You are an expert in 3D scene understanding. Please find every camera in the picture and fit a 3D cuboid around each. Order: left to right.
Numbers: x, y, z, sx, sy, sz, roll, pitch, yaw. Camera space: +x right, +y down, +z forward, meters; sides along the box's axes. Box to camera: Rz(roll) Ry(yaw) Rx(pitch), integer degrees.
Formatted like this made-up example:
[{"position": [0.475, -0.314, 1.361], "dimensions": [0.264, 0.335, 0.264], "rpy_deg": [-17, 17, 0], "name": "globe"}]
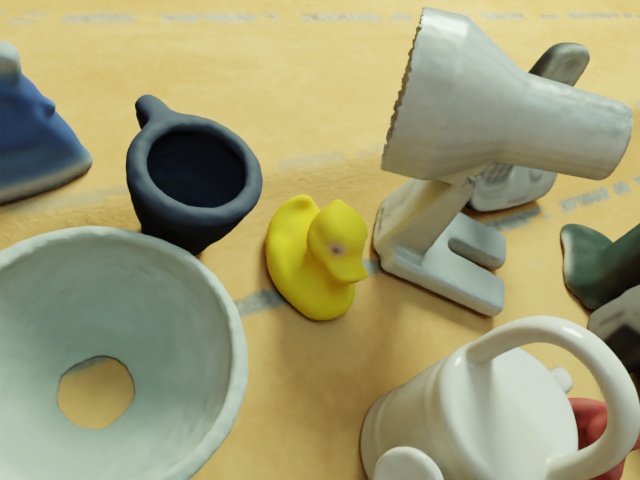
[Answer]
[{"position": [0.341, 0.125, 0.528], "dimensions": [0.143, 0.100, 0.137], "rpy_deg": [25, 52, -10], "name": "camera"}]

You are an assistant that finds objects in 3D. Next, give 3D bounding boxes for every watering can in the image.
[{"position": [0.106, 0.118, 0.356], "dimensions": [0.101, 0.194, 0.173], "rpy_deg": [43, 51, 5], "name": "watering can"}]

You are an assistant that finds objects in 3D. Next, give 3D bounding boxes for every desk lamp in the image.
[{"position": [0.122, -0.058, 0.467], "dimensions": [0.203, 0.213, 0.118], "rpy_deg": [24, 52, -10], "name": "desk lamp"}]

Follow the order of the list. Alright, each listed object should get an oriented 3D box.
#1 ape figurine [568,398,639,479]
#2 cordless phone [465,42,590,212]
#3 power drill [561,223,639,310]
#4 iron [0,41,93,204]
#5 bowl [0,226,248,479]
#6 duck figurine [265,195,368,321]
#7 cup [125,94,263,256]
[{"position": [0.215, 0.155, 0.452], "dimensions": [0.076, 0.092, 0.077], "rpy_deg": [-21, 70, -35], "name": "ape figurine"}, {"position": [0.217, -0.115, 0.570], "dimensions": [0.148, 0.185, 0.094], "rpy_deg": [-15, 67, -33], "name": "cordless phone"}, {"position": [0.335, -0.026, 0.555], "dimensions": [0.076, 0.208, 0.229], "rpy_deg": [21, 52, -12], "name": "power drill"}, {"position": [-0.270, -0.093, 0.342], "dimensions": [0.259, 0.141, 0.118], "rpy_deg": [-2, 60, -27], "name": "iron"}, {"position": [-0.132, 0.079, 0.341], "dimensions": [0.168, 0.074, 0.167], "rpy_deg": [13, 54, -19], "name": "bowl"}, {"position": [0.004, 0.002, 0.452], "dimensions": [0.078, 0.086, 0.104], "rpy_deg": [-10, 64, -31], "name": "duck figurine"}, {"position": [-0.105, -0.038, 0.417], "dimensions": [0.092, 0.095, 0.117], "rpy_deg": [-28, 74, -37], "name": "cup"}]
